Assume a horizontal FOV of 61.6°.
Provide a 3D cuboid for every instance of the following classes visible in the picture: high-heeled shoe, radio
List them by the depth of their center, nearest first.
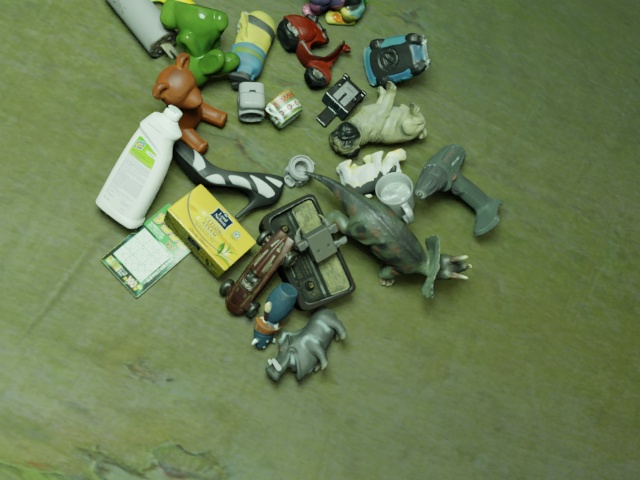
[{"bbox_3d":[-0.192,-0.156,1.135,0.248,0.086,0.145,47,69,-12],"label":"high-heeled shoe"},{"bbox_3d":[-0.032,0.031,1.147,0.131,0.073,0.229,-24,85,-15],"label":"radio"}]

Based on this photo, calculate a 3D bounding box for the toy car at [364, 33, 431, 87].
[{"bbox_3d":[0.190,-0.425,1.256,0.103,0.162,0.109,-32,111,-53],"label":"toy car"}]

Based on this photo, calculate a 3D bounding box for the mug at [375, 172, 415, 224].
[{"bbox_3d":[0.178,-0.080,1.186,0.081,0.107,0.110,-35,61,-3],"label":"mug"}]

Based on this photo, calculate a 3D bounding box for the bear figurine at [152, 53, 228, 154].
[{"bbox_3d":[-0.263,-0.274,1.090,0.132,0.196,0.120,33,72,-6],"label":"bear figurine"}]

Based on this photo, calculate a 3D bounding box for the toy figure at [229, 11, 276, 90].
[{"bbox_3d":[-0.153,-0.424,1.202,0.089,0.082,0.180,15,73,-21],"label":"toy figure"}]

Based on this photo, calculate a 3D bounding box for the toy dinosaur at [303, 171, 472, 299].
[{"bbox_3d":[0.137,-0.012,1.118,0.404,0.192,0.131,38,69,-16],"label":"toy dinosaur"}]

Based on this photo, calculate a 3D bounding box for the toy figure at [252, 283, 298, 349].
[{"bbox_3d":[-0.096,0.157,1.100,0.064,0.058,0.154,23,116,-18],"label":"toy figure"}]

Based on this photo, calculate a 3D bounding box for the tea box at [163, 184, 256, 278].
[{"bbox_3d":[-0.228,-0.017,1.106,0.169,0.068,0.098,45,60,-2],"label":"tea box"}]

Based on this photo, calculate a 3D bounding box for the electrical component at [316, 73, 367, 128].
[{"bbox_3d":[0.041,-0.317,1.240,0.075,0.048,0.119,46,73,0],"label":"electrical component"}]

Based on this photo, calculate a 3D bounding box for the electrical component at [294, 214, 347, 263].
[{"bbox_3d":[-0.003,-0.002,1.102,0.102,0.045,0.078,-35,118,-12],"label":"electrical component"}]

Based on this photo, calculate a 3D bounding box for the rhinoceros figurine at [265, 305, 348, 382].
[{"bbox_3d":[-0.029,0.221,1.115,0.112,0.073,0.190,45,74,-3],"label":"rhinoceros figurine"}]

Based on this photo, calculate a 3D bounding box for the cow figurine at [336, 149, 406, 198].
[{"bbox_3d":[0.126,-0.148,1.217,0.167,0.068,0.098,-17,90,-11],"label":"cow figurine"}]

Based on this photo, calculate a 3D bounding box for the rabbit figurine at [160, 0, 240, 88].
[{"bbox_3d":[-0.249,-0.401,1.138,0.159,0.121,0.170,22,113,15],"label":"rabbit figurine"}]

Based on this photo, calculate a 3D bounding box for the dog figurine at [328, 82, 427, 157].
[{"bbox_3d":[0.134,-0.239,1.231,0.172,0.121,0.190,40,89,-1],"label":"dog figurine"}]

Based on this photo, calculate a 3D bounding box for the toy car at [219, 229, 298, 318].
[{"bbox_3d":[-0.126,0.068,1.090,0.089,0.053,0.202,42,106,13],"label":"toy car"}]

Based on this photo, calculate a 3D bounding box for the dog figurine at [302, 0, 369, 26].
[{"bbox_3d":[0.034,-0.585,1.199,0.192,0.219,0.108,11,81,-9],"label":"dog figurine"}]

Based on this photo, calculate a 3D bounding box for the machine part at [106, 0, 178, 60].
[{"bbox_3d":[-0.389,-0.485,1.162,0.079,0.079,0.243,-39,91,-16],"label":"machine part"}]

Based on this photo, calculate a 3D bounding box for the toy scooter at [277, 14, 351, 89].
[{"bbox_3d":[-0.006,-0.449,1.240,0.135,0.075,0.184,-32,91,-15],"label":"toy scooter"}]

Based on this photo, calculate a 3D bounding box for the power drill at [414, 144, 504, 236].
[{"bbox_3d":[0.312,-0.104,1.214,0.207,0.086,0.232,38,45,-7],"label":"power drill"}]
